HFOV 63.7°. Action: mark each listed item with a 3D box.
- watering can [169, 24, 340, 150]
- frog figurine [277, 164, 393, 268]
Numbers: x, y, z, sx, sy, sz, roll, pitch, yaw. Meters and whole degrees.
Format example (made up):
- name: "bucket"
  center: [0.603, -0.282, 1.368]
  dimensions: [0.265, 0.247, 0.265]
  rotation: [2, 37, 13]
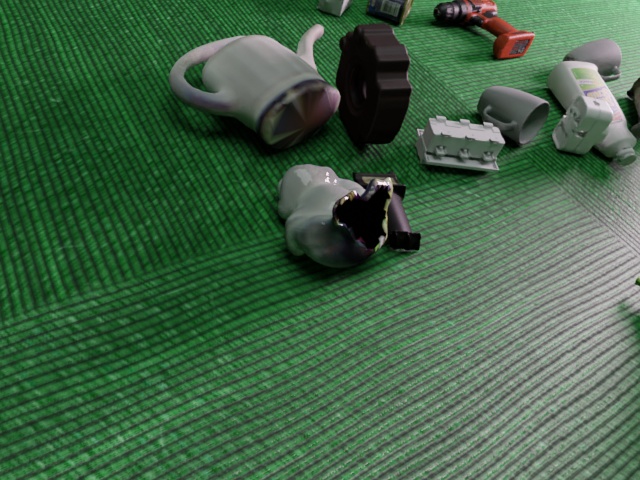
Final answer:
- name: "watering can"
  center: [-0.057, -0.258, 0.803]
  dimensions: [0.227, 0.101, 0.352]
  rotation: [43, 51, 20]
- name: "frog figurine"
  center: [0.002, -0.032, 0.644]
  dimensions: [0.160, 0.120, 0.140]
  rotation: [9, 45, 43]
